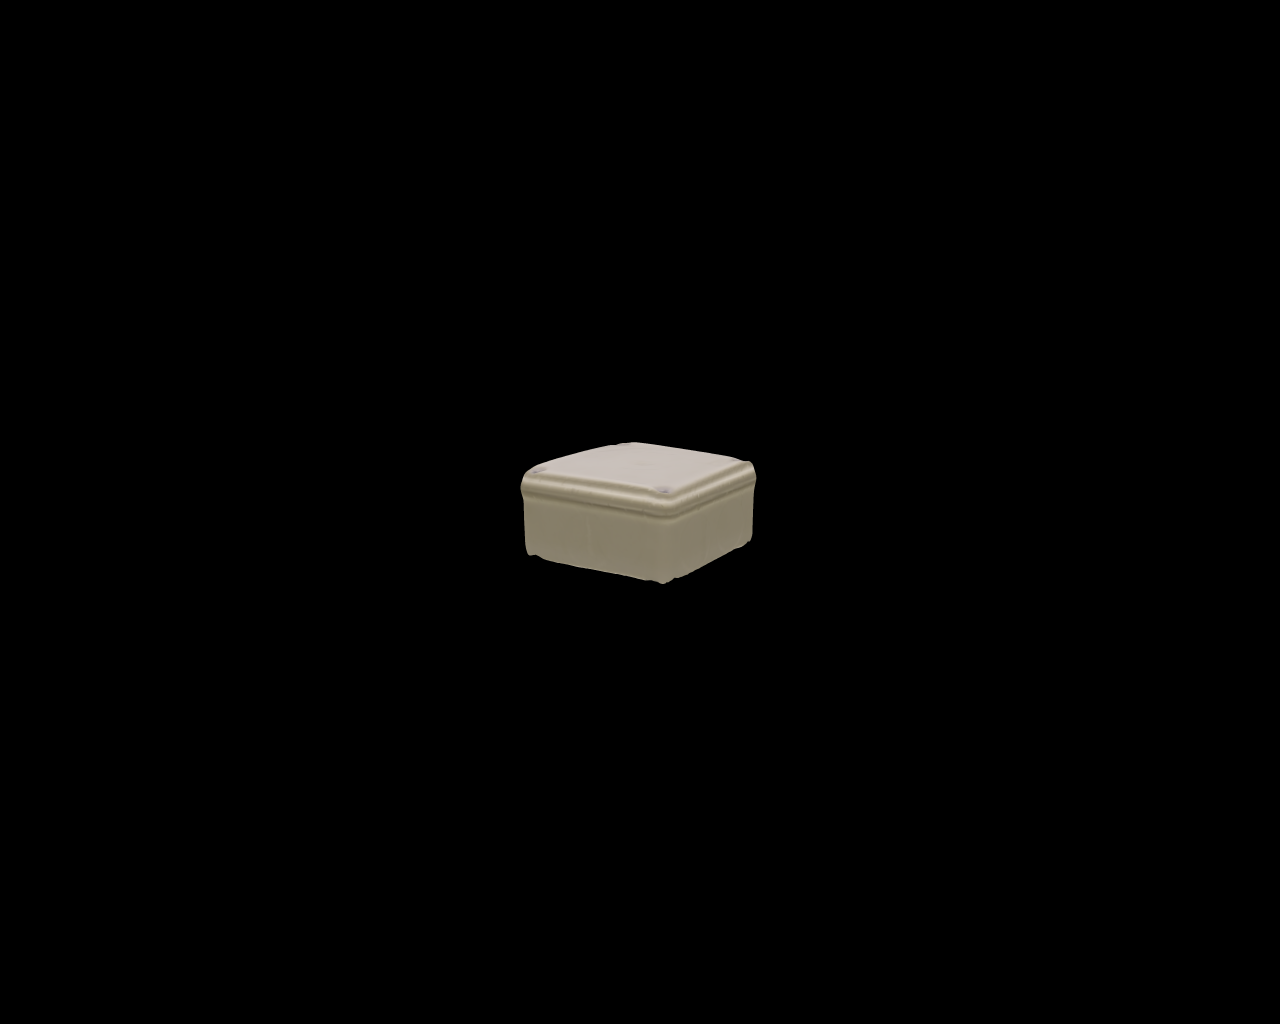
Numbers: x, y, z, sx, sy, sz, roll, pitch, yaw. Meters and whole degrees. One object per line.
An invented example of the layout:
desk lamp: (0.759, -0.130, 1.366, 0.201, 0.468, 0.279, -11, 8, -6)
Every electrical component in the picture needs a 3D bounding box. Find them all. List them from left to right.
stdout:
electrical component: (0.001, -0.003, 0.650, 0.109, 0.056, 0.109, 10, 18, 33)
